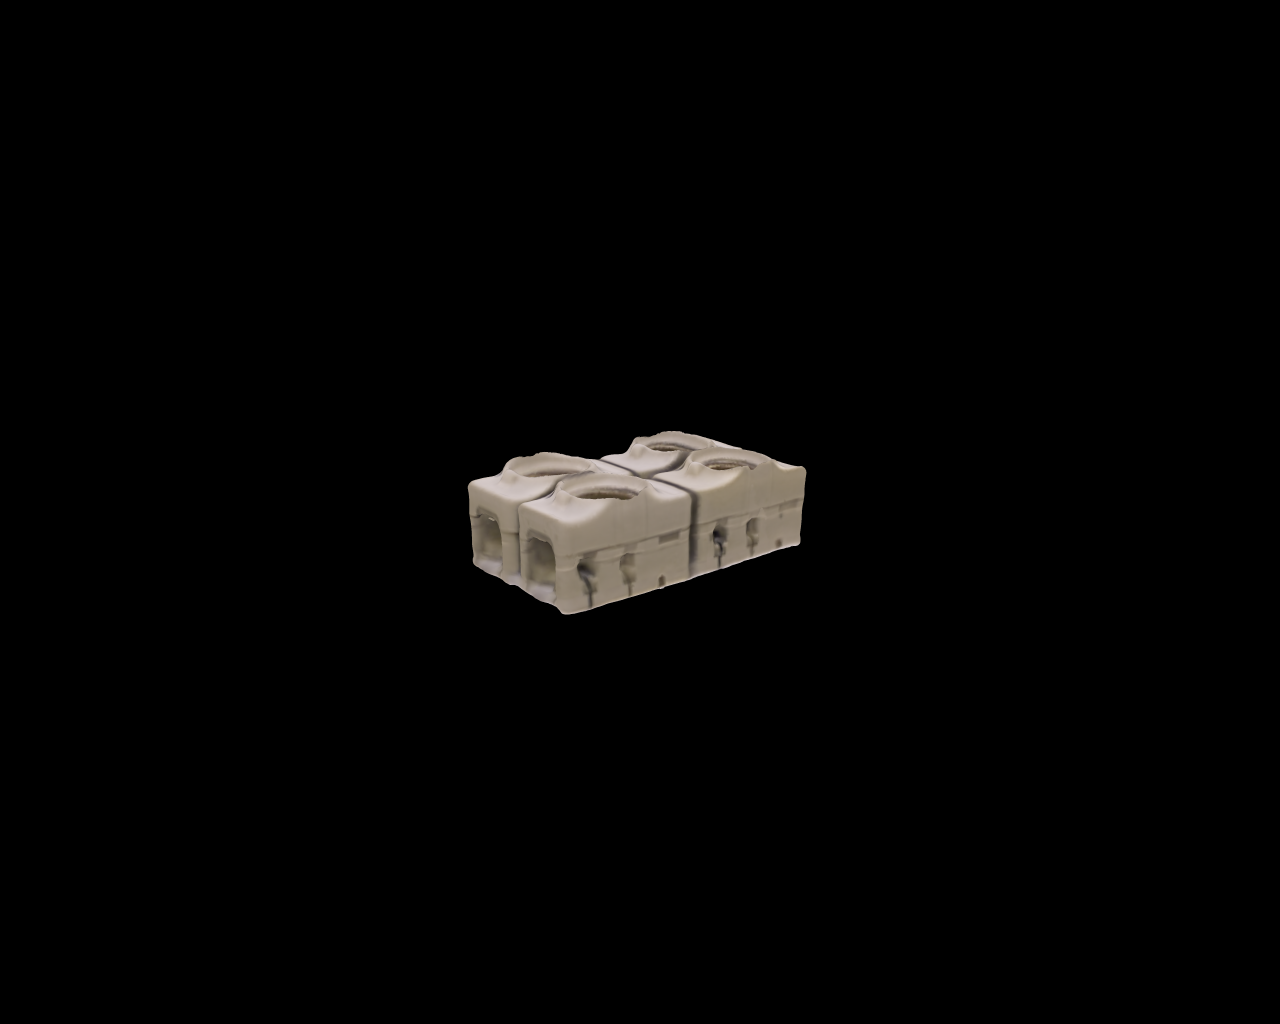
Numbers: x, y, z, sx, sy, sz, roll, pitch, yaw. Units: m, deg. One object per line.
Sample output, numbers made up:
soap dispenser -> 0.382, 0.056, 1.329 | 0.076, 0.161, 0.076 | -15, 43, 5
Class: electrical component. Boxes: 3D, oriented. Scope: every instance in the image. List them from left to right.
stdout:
electrical component -> 0.001, -0.003, 0.650 | 0.186, 0.060, 0.105 | -14, 22, -36
